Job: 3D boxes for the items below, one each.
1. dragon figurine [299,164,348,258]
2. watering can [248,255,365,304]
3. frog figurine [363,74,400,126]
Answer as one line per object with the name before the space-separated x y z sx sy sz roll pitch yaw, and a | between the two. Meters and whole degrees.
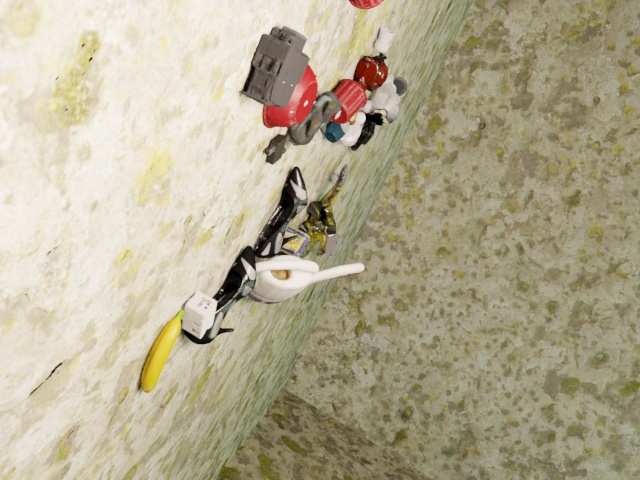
dragon figurine | 0.006 -0.092 1.821 0.407 0.122 0.245 -62 -173 10
watering can | -0.066 0.107 1.447 0.220 0.347 0.106 -42 -130 55
frog figurine | 0.213 -0.470 1.733 0.137 0.122 0.162 -10 -126 60
